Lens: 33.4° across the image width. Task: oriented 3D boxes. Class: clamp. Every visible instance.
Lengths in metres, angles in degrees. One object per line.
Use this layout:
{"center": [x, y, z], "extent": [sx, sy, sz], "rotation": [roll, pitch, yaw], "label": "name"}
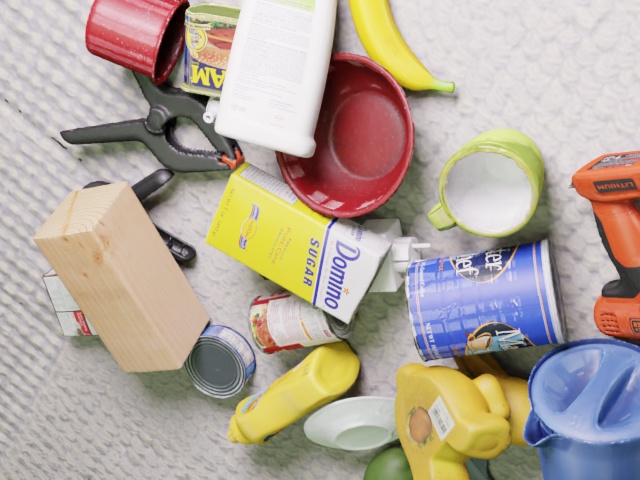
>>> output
{"center": [-0.226, -0.039, 1.240], "extent": [0.172, 0.039, 0.120], "rotation": [10, 121, 18], "label": "clamp"}
{"center": [-0.183, -0.129, 1.174], "extent": [0.210, 0.036, 0.165], "rotation": [36, 115, 3], "label": "clamp"}

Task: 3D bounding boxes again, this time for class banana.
{"center": [0.063, -0.222, 1.021], "extent": [0.070, 0.037, 0.198], "rotation": [-22, 106, 13], "label": "banana"}

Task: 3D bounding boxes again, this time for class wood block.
{"center": [-0.223, 0.047, 1.220], "extent": [0.090, 0.090, 0.206], "rotation": [-7, 126, 31], "label": "wood block"}

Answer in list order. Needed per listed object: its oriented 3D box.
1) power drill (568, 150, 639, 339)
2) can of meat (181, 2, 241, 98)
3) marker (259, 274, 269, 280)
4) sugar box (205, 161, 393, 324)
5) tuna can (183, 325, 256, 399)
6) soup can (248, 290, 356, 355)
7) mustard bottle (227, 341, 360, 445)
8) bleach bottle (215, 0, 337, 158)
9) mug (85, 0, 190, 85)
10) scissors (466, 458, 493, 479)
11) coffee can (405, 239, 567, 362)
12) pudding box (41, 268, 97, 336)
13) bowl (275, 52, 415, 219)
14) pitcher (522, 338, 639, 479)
{"center": [0.315, 0.011, 0.974], "extent": [0.185, 0.057, 0.187], "rotation": [-2, 112, 49], "label": "power drill"}
{"center": [-0.090, -0.192, 1.092], "extent": [0.102, 0.057, 0.084], "rotation": [13, 116, 18], "label": "can of meat"}
{"center": [-0.058, -0.010, 1.189], "extent": [0.020, 0.020, 0.121], "rotation": [12, 119, 19], "label": "marker"}
{"center": [-0.023, 0.003, 1.100], "extent": [0.176, 0.048, 0.093], "rotation": [30, 122, 9], "label": "sugar box"}
{"center": [-0.121, 0.146, 1.286], "extent": [0.086, 0.033, 0.086], "rotation": [11, 118, 20], "label": "tuna can"}
{"center": [-0.020, 0.086, 1.190], "extent": [0.102, 0.068, 0.068], "rotation": [-14, 108, 29], "label": "soup can"}
{"center": [-0.043, 0.188, 1.233], "extent": [0.192, 0.096, 0.058], "rotation": [-38, 92, 34], "label": "mustard bottle"}
{"center": [-0.024, -0.211, 1.013], "extent": [0.102, 0.068, 0.251], "rotation": [16, 97, 2], "label": "bleach bottle"}
{"center": [-0.183, -0.226, 1.095], "extent": [0.081, 0.117, 0.093], "rotation": [21, 166, 4], "label": "mug"}
{"center": [0.197, 0.265, 1.207], "extent": [0.202, 0.016, 0.096], "rotation": [41, 124, 1], "label": "scissors"}
{"center": [0.164, 0.061, 1.053], "extent": [0.140, 0.102, 0.103], "rotation": [-10, 110, 16], "label": "coffee can"}
{"center": [-0.279, 0.072, 1.321], "extent": [0.114, 0.039, 0.090], "rotation": [-6, 110, 25], "label": "pudding box"}
{"center": [0.034, -0.104, 1.062], "extent": [0.162, 0.055, 0.162], "rotation": [4, 97, 33], "label": "bowl"}
{"center": [0.291, 0.221, 1.062], "extent": [0.149, 0.145, 0.243], "rotation": [3, 131, 20], "label": "pitcher"}
